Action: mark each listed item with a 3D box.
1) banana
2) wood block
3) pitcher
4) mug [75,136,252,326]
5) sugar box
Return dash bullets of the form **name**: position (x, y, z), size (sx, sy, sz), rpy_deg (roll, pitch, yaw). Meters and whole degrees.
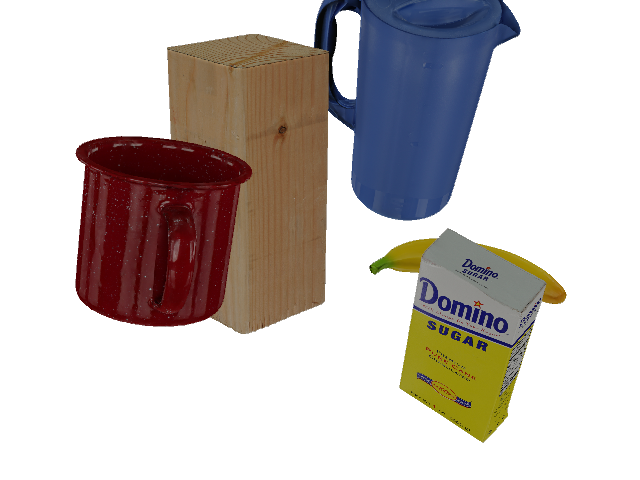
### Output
- **banana**: position (0.153, 0.030, 1.097), size (0.198, 0.037, 0.069), rpy_deg (7, 43, 12)
- **wood block**: position (-0.054, -0.046, 0.827), size (0.090, 0.206, 0.090), rpy_deg (-19, 30, -40)
- **pitcher**: position (0.083, -0.142, 1.051), size (0.144, 0.243, 0.149), rpy_deg (-23, 51, -27)
- **mug**: position (-0.084, -0.001, 0.564), size (0.093, 0.081, 0.117), rpy_deg (2, 19, -22)
- **sugar box**: position (0.119, 0.081, 0.873), size (0.093, 0.176, 0.048), rpy_deg (30, 54, 24)
